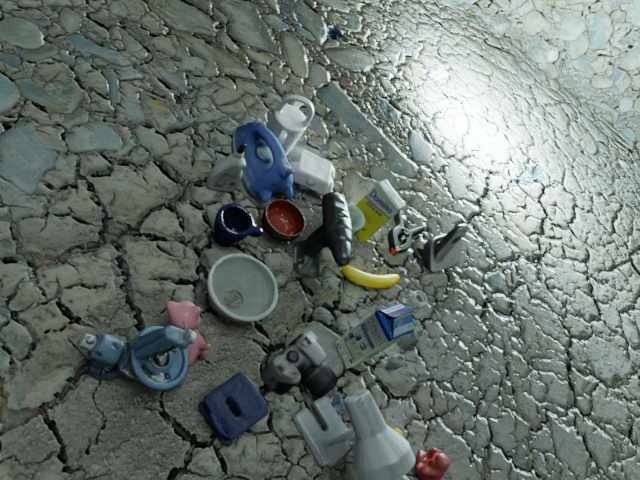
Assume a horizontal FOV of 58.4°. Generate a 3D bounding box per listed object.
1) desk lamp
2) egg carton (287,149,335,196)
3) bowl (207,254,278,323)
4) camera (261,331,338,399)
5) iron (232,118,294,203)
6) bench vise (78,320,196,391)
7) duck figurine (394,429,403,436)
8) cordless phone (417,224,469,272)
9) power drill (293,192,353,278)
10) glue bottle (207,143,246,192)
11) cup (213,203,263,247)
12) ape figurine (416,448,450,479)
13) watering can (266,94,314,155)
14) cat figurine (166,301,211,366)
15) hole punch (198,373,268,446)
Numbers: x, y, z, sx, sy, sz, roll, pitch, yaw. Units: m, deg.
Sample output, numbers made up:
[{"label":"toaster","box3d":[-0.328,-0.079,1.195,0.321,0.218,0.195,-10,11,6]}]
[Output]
[{"label":"desk lamp","box3d":[0.070,0.402,1.169,0.118,0.213,0.203,-24,75,-41]},{"label":"egg carton","box3d":[-0.029,-0.187,1.601,0.151,0.069,0.107,23,50,-19]},{"label":"bowl","box3d":[-0.183,0.119,1.288,0.168,0.074,0.167,17,52,-23]},{"label":"camera","box3d":[-0.030,0.286,1.259,0.137,0.100,0.143,48,47,3]},{"label":"iron","box3d":[-0.148,-0.231,1.502,0.119,0.141,0.258,-15,69,-39]},{"label":"bench vise","box3d":[-0.321,0.209,1.037,0.208,0.219,0.121,3,59,-32]},{"label":"duck figurine","box3d":[0.148,0.462,1.268,0.077,0.086,0.105,43,47,-1]},{"label":"cordless phone","box3d":[0.387,0.009,1.663,0.148,0.184,0.094,-17,70,-40]},{"label":"power drill","box3d":[0.013,0.005,1.403,0.076,0.208,0.229,16,53,-23]},{"label":"glue bottle","box3d":[-0.216,-0.181,1.402,0.078,0.172,0.037,7,57,-30]},{"label":"cup","box3d":[-0.202,-0.021,1.357,0.118,0.094,0.091,23,50,-19]},{"label":"ape figurine","box3d":[0.262,0.511,1.305,0.078,0.092,0.076,-12,68,-38]},{"label":"watering can","box3d":[-0.086,-0.331,1.574,0.101,0.193,0.172,10,55,-28]},{"label":"cat figurine","box3d":[-0.265,0.179,1.164,0.067,0.117,0.128,-28,78,-42]},{"label":"hole punch","box3d":[-0.171,0.336,1.138,0.101,0.091,0.108,-29,78,-42]}]
